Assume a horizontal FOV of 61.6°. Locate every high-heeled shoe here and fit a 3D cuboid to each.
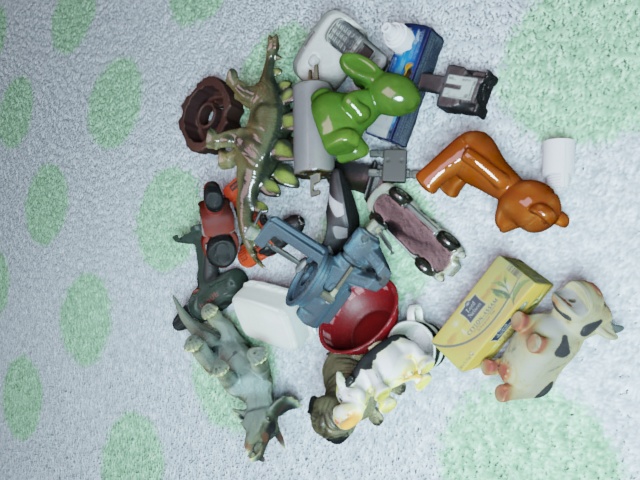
[{"bbox_3d":[-0.002,-0.003,0.993,0.145,0.086,0.248,-5,102,17],"label":"high-heeled shoe"}]

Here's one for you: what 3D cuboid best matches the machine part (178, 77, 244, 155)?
[{"bbox_3d":[-0.253,-0.286,1.252,0.180,0.056,0.179,-6,80,36],"label":"machine part"}]

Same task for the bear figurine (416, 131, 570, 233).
[{"bbox_3d":[0.262,-0.067,0.806,0.132,0.120,0.196,-47,65,28],"label":"bear figurine"}]

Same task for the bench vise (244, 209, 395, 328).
[{"bbox_3d":[-0.007,0.028,0.894,0.223,0.240,0.129,-51,14,25],"label":"bench vise"}]

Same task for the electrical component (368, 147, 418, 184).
[{"bbox_3d":[0.132,-0.132,0.947,0.094,0.021,0.063,5,87,13],"label":"electrical component"}]

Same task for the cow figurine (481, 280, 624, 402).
[{"bbox_3d":[0.324,0.139,0.741,0.086,0.127,0.194,-115,39,-52],"label":"cow figurine"}]

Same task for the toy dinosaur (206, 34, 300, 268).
[{"bbox_3d":[-0.120,-0.185,1.069,0.199,0.105,0.471,9,85,16],"label":"toy dinosaur"}]

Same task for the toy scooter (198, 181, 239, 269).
[{"bbox_3d":[-0.215,-0.039,1.112,0.135,0.075,0.183,-133,36,-65],"label":"toy scooter"}]

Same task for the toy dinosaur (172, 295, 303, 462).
[{"bbox_3d":[-0.170,0.254,1.080,0.131,0.191,0.405,-32,39,-16],"label":"toy dinosaur"}]

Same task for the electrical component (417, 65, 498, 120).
[{"bbox_3d":[0.225,-0.247,0.893,0.119,0.047,0.074,18,95,37],"label":"electrical component"}]

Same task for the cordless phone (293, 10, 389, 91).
[{"bbox_3d":[0.045,-0.323,0.999,0.146,0.088,0.184,-52,52,20],"label":"cordless phone"}]

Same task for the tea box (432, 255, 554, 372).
[{"bbox_3d":[0.256,0.110,0.799,0.068,0.098,0.169,46,113,32],"label":"tea box"}]

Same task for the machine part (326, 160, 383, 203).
[{"bbox_3d":[0.070,-0.113,0.996,0.139,0.039,0.084,20,102,26],"label":"machine part"}]

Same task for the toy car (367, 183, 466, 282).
[{"bbox_3d":[0.159,-0.016,0.908,0.202,0.056,0.073,47,113,23],"label":"toy car"}]

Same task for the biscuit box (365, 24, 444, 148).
[{"bbox_3d":[0.150,-0.269,0.943,0.059,0.062,0.202,26,100,36],"label":"biscuit box"}]

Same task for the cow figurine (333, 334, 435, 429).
[{"bbox_3d":[0.078,0.202,0.793,0.098,0.167,0.068,48,157,41],"label":"cow figurine"}]

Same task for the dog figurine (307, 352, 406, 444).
[{"bbox_3d":[0.028,0.243,0.897,0.173,0.190,0.121,30,103,37],"label":"dog figurine"}]

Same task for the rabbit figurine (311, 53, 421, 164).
[{"bbox_3d":[0.079,-0.225,0.897,0.170,0.121,0.159,-22,72,15],"label":"rabbit figurine"}]

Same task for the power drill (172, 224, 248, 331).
[{"bbox_3d":[-0.272,0.078,1.211,0.232,0.086,0.207,-26,66,30],"label":"power drill"}]

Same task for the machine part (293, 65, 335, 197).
[{"bbox_3d":[-0.012,-0.199,0.982,0.079,0.079,0.243,-6,82,36],"label":"machine part"}]
